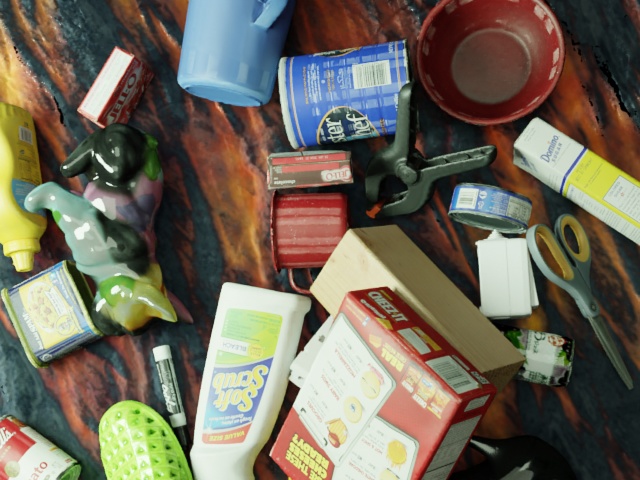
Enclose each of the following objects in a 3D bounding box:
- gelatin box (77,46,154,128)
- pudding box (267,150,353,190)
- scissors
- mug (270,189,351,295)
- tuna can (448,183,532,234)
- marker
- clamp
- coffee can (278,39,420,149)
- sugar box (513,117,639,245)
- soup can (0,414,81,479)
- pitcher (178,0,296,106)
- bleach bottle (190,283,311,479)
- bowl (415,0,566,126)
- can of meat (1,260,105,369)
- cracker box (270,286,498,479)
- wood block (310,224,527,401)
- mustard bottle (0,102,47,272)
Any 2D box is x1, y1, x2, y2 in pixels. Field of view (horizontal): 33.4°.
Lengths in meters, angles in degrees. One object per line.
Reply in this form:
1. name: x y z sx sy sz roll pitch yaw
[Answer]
1. gelatin box: -0.236 -0.172 1.243 0.030 0.073 0.089 29 88 13
2. pudding box: -0.012 -0.076 1.160 0.090 0.113 0.039 -3 97 -2
3. scissors: 0.290 0.055 1.137 0.201 0.016 0.096 51 51 -11
4. mug: -0.008 0.001 1.171 0.081 0.093 0.117 -2 90 5
5. tuna can: 0.182 -0.033 1.140 0.086 0.086 0.034 12 83 12
6. marker: -0.166 0.180 1.209 0.020 0.020 0.121 -17 80 8
7. clamp: 0.109 -0.077 1.138 0.120 0.172 0.039 37 45 10
8. coffee can: 0.034 -0.160 1.177 0.140 0.102 0.103 -7 81 9
9. sugar box: 0.287 -0.059 1.121 0.176 0.093 0.048 38 89 13
10. soup can: -0.330 0.253 1.204 0.102 0.068 0.068 32 89 12
11. pitcher: -0.080 -0.279 1.197 0.145 0.149 0.243 11 87 11
12. bleach bottle: -0.082 0.178 1.172 0.103 0.068 0.251 9 86 13
13. bowl: 0.188 -0.199 1.178 0.162 0.055 0.162 -1 82 10
14. can of meat: -0.304 0.084 1.229 0.084 0.057 0.102 -27 79 3
15. cracker box: 0.058 0.178 1.036 0.164 0.071 0.214 42 122 34
16. wood block: 0.098 0.087 1.101 0.206 0.090 0.090 47 121 26
17. mustard bottle: -0.355 -0.058 1.237 0.058 0.096 0.191 -13 80 9
